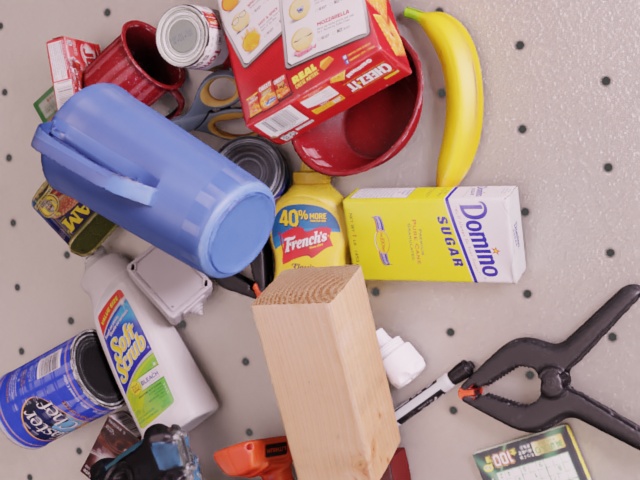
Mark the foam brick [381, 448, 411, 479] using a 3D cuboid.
[{"bbox_3d":[0.066,0.267,1.143,0.053,0.051,0.078,-12,89,26],"label":"foam brick"}]

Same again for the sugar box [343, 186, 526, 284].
[{"bbox_3d":[0.116,-0.005,1.087,0.176,0.048,0.093,1,112,29],"label":"sugar box"}]

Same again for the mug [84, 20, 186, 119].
[{"bbox_3d":[-0.207,-0.181,1.222,0.082,0.093,0.117,-34,112,29],"label":"mug"}]

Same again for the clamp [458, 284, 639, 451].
[{"bbox_3d":[0.238,0.129,1.055,0.210,0.036,0.164,-4,84,30],"label":"clamp"}]

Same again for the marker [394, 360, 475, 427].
[{"bbox_3d":[0.115,0.164,1.128,0.121,0.020,0.020,-39,78,24],"label":"marker"}]

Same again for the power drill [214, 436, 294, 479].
[{"bbox_3d":[-0.055,0.310,1.145,0.057,0.184,0.188,-22,76,25],"label":"power drill"}]

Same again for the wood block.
[{"bbox_3d":[0.010,0.138,1.087,0.091,0.090,0.206,-5,111,25],"label":"wood block"}]

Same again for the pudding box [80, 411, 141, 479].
[{"bbox_3d":[-0.224,0.275,1.292,0.113,0.039,0.090,35,108,18],"label":"pudding box"}]

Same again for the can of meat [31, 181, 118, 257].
[{"bbox_3d":[-0.276,-0.046,1.251,0.084,0.057,0.102,43,92,20],"label":"can of meat"}]

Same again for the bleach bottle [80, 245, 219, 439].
[{"bbox_3d":[-0.221,0.116,1.265,0.103,0.068,0.251,-39,75,27],"label":"bleach bottle"}]

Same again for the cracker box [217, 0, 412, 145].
[{"bbox_3d":[-0.014,-0.227,1.090,0.164,0.072,0.214,-28,60,25],"label":"cracker box"}]

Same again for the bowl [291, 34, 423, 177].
[{"bbox_3d":[0.047,-0.134,1.097,0.162,0.055,0.162,-12,68,32],"label":"bowl"}]

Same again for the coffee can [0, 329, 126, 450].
[{"bbox_3d":[-0.311,0.182,1.291,0.140,0.102,0.103,-28,82,25],"label":"coffee can"}]

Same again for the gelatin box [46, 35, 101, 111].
[{"bbox_3d":[-0.279,-0.188,1.240,0.030,0.073,0.089,-11,87,21],"label":"gelatin box"}]

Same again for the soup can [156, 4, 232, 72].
[{"bbox_3d":[-0.124,-0.218,1.163,0.069,0.102,0.068,2,96,26],"label":"soup can"}]

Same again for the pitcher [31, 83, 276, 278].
[{"bbox_3d":[-0.172,-0.059,1.101,0.243,0.149,0.145,30,147,30],"label":"pitcher"}]

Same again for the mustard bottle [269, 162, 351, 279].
[{"bbox_3d":[-0.008,0.001,1.151,0.096,0.058,0.191,2,95,24],"label":"mustard bottle"}]

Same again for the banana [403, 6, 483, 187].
[{"bbox_3d":[0.135,-0.148,1.083,0.070,0.037,0.198,-10,89,47],"label":"banana"}]

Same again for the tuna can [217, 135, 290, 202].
[{"bbox_3d":[-0.077,-0.071,1.174,0.086,0.033,0.086,-1,80,6],"label":"tuna can"}]

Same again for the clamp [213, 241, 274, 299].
[{"bbox_3d":[-0.102,-0.010,1.208,0.171,0.039,0.120,44,115,17],"label":"clamp"}]

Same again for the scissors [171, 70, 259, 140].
[{"bbox_3d":[-0.156,-0.146,1.197,0.202,0.016,0.096,1,127,13],"label":"scissors"}]
